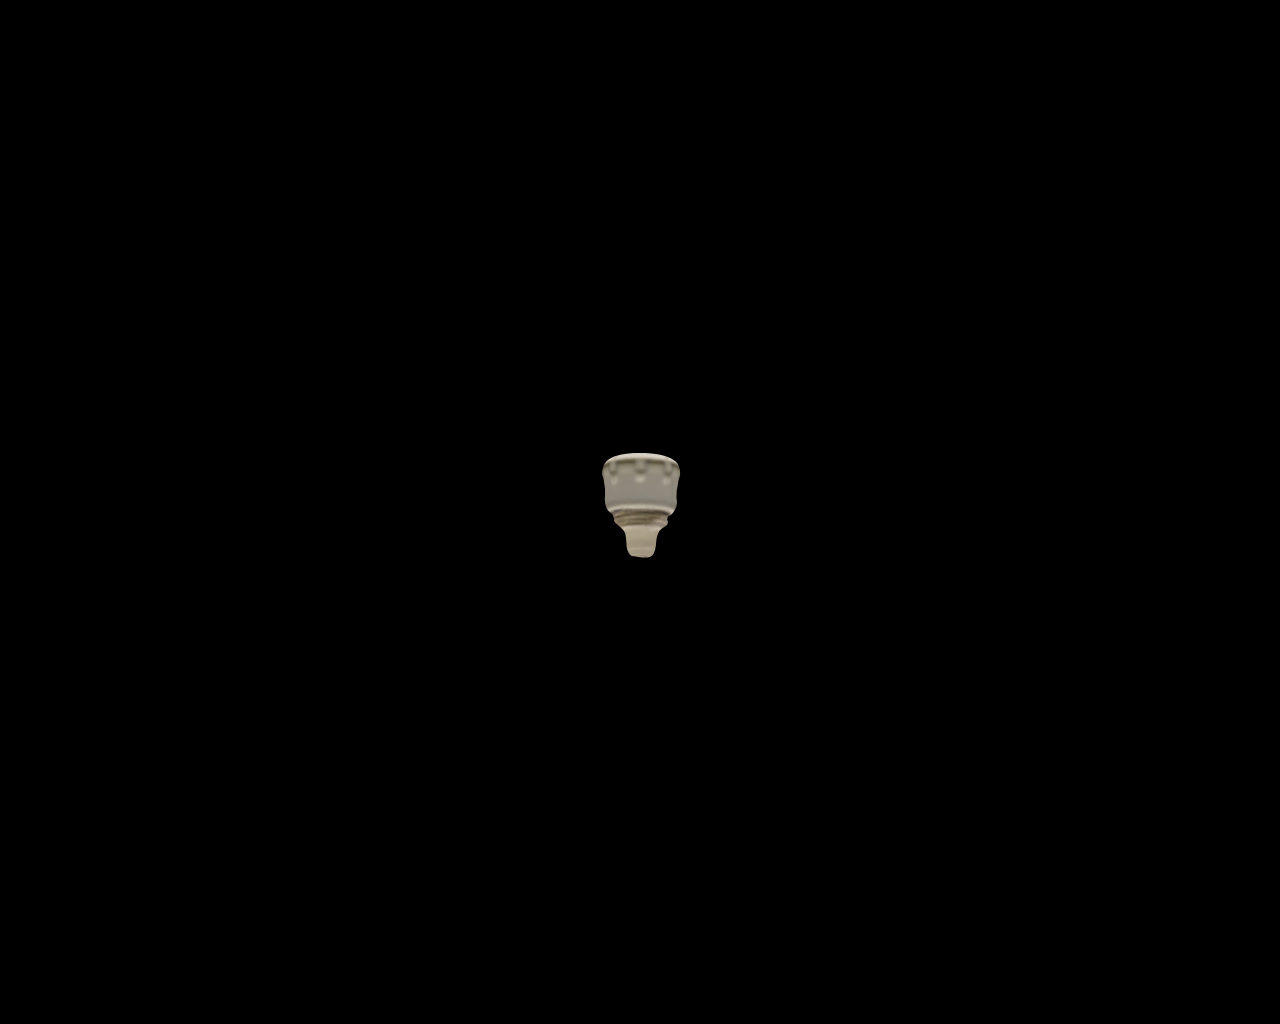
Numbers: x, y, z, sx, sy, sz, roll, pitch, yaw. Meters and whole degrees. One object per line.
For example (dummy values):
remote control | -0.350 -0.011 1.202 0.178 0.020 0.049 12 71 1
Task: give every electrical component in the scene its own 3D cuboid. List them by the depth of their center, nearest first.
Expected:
electrical component | 0.001 -0.003 0.650 0.048 0.062 0.048 0 -9 0
